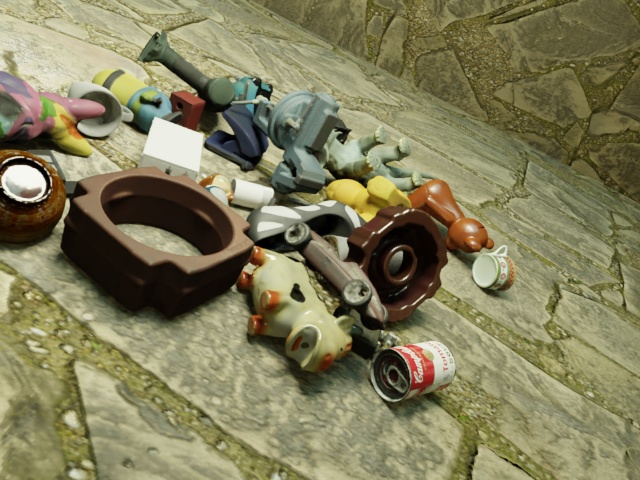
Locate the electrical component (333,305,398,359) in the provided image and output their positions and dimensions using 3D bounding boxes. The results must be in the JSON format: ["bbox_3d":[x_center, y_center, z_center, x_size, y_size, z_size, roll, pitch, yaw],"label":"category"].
[{"bbox_3d":[0.062,0.130,0.757,0.102,0.045,0.078,32,29,8],"label":"electrical component"}]

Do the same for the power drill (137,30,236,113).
[{"bbox_3d":[-0.276,-0.340,1.130,0.207,0.086,0.232,40,-4,-29],"label":"power drill"}]

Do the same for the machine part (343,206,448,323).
[{"bbox_3d":[0.115,0.035,0.830,0.179,0.179,0.056,10,9,-32],"label":"machine part"}]

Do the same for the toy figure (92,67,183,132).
[{"bbox_3d":[-0.346,-0.260,1.011,0.180,0.082,0.089,37,26,11],"label":"toy figure"}]

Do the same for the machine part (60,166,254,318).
[{"bbox_3d":[-0.206,-0.003,0.696,0.201,0.087,0.201,37,27,15],"label":"machine part"}]

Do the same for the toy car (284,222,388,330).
[{"bbox_3d":[0.025,0.045,0.731,0.202,0.053,0.089,42,-10,40],"label":"toy car"}]

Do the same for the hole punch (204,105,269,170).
[{"bbox_3d":[-0.159,-0.215,1.101,0.116,0.092,0.142,29,24,-7],"label":"hole punch"}]

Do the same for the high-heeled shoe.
[{"bbox_3d":[-0.002,-0.003,0.895,0.249,0.086,0.145,19,33,-10],"label":"high-heeled shoe"}]

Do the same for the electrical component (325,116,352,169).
[{"bbox_3d":[0.004,-0.249,1.276,0.058,0.114,0.134,7,36,-39],"label":"electrical component"}]

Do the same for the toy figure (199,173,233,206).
[{"bbox_3d":[-0.172,-0.068,0.870,0.058,0.064,0.154,-9,31,8],"label":"toy figure"}]

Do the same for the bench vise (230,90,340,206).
[{"bbox_3d":[-0.064,-0.194,1.016,0.129,0.223,0.241,-5,38,-41],"label":"bench vise"}]

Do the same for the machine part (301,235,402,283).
[{"bbox_3d":[0.078,0.040,0.889,0.243,0.079,0.079,9,33,-31],"label":"machine part"}]

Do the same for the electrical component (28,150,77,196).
[{"bbox_3d":[-0.371,-0.083,0.722,0.119,0.047,0.075,-1,40,-41],"label":"electrical component"}]

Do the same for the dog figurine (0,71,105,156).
[{"bbox_3d":[-0.418,-0.173,0.760,0.219,0.108,0.192,8,20,-40],"label":"dog figurine"}]

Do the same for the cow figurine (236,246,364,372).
[{"bbox_3d":[-0.028,0.094,0.700,0.127,0.085,0.195,11,28,-27],"label":"cow figurine"}]

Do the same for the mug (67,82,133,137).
[{"bbox_3d":[-0.387,-0.234,0.932,0.109,0.080,0.107,-4,33,-39],"label":"mug"}]

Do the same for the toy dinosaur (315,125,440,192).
[{"bbox_3d":[0.097,-0.160,1.197,0.404,0.192,0.131,23,65,-48],"label":"toy dinosaur"}]

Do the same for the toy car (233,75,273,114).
[{"bbox_3d":[-0.179,-0.336,1.274,0.103,0.109,0.161,14,17,9],"label":"toy car"}]

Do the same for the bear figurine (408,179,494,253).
[{"bbox_3d":[0.283,-0.034,1.197,0.120,0.132,0.196,-14,67,-51],"label":"bear figurine"}]

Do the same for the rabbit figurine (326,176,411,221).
[{"bbox_3d":[0.096,-0.080,1.081,0.173,0.121,0.162,23,18,35],"label":"rabbit figurine"}]
